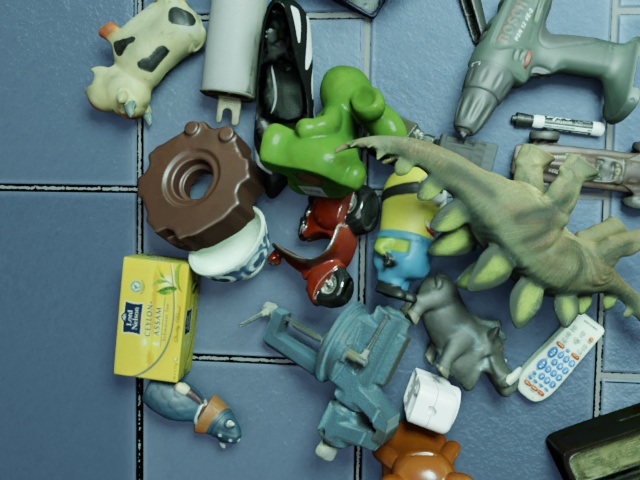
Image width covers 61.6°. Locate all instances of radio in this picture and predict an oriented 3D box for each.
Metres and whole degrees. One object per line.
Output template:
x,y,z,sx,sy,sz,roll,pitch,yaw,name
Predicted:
0.441,0.294,0.716,0.230,0.073,0.131,-21,91,7,radio

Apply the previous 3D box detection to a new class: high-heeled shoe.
-0.052,-0.180,0.703,0.086,0.145,0.248,6,92,6,high-heeled shoe

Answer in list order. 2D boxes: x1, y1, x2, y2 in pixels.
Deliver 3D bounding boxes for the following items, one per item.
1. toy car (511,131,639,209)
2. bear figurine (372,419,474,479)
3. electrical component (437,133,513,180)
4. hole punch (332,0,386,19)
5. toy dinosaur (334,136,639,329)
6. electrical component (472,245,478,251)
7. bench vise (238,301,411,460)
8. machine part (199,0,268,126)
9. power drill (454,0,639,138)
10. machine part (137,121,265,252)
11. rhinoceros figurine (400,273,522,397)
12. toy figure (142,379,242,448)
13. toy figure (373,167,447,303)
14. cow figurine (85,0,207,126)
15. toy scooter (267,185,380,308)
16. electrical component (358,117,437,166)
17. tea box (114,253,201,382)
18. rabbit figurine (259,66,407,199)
0.361,-0.095,0.714,0.202,0.053,0.089,9,100,4,toy car
0.133,0.309,0.685,0.120,0.196,0.131,-8,93,2,bear figurine
0.211,-0.104,0.718,0.119,0.075,0.047,13,95,8,electrical component
0.048,-0.376,0.724,0.116,0.092,0.142,33,99,29,hole punch
0.240,-0.013,0.642,0.471,0.105,0.198,37,92,-10,toy dinosaur
0.208,-0.035,0.748,0.063,0.021,0.094,19,95,5,electrical component
0.009,0.168,0.734,0.241,0.129,0.223,27,105,24,bench vise
-0.117,-0.280,0.738,0.079,0.079,0.243,8,95,5,machine part
0.297,-0.213,0.694,0.207,0.086,0.232,16,81,9,power drill
-0.165,-0.075,0.734,0.179,0.056,0.179,-6,70,17,machine part
0.195,0.135,0.737,0.112,0.073,0.190,-36,87,-5,rhinoceros figurine
-0.180,0.245,0.780,0.154,0.064,0.058,26,57,-1,toy figure
0.113,-0.011,0.712,0.089,0.082,0.180,16,81,11,toy figure
-0.244,-0.249,0.752,0.195,0.085,0.127,-38,83,5,cow figurine
-0.002,-0.002,0.736,0.135,0.075,0.184,9,71,31,toy scooter
0.094,-0.134,0.724,0.078,0.045,0.102,-48,55,-2,electrical component
-0.231,0.108,0.773,0.098,0.068,0.169,5,94,4,tea box
0.021,-0.149,0.674,0.159,0.121,0.170,8,74,40,rabbit figurine
